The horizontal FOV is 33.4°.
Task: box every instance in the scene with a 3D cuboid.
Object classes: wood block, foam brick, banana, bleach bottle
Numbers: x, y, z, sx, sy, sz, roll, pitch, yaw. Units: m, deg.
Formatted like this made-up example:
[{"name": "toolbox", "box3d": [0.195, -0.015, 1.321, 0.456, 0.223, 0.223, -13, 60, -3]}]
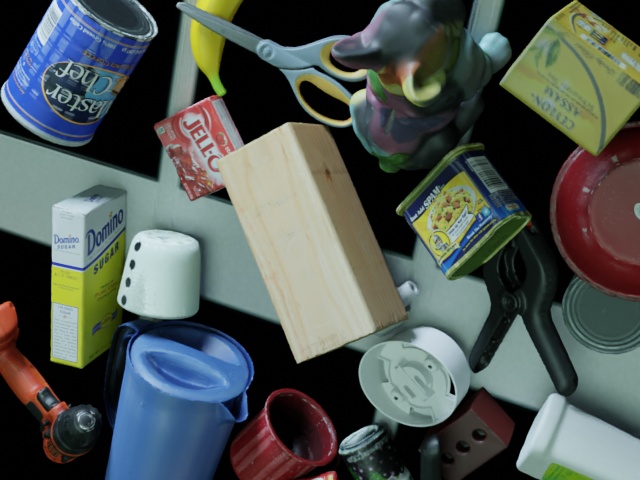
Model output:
[{"name": "wood block", "box3d": [-0.006, 0.001, 1.015, 0.090, 0.090, 0.206, -25, 82, 25]}, {"name": "foam brick", "box3d": [0.147, 0.196, 1.065, 0.053, 0.051, 0.078, 47, 116, 1]}, {"name": "banana", "box3d": [-0.074, -0.236, 1.024, 0.069, 0.037, 0.198, 30, 117, -9]}, {"name": "bleach bottle", "box3d": [0.314, 0.232, 0.991, 0.251, 0.068, 0.102, 24, 156, 11]}]

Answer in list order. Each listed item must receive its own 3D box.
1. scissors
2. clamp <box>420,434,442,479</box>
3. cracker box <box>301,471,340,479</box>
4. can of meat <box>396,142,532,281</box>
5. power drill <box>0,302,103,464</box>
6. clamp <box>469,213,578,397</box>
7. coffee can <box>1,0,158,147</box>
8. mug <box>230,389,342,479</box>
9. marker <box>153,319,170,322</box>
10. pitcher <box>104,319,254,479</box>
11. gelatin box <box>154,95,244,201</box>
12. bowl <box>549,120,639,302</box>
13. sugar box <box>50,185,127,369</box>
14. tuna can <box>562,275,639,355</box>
[{"name": "scissors", "box3d": [-0.031, -0.189, 1.012, 0.201, 0.016, 0.096, 41, 109, -8]}, {"name": "clamp", "box3d": [0.117, 0.284, 1.063, 0.164, 0.036, 0.210, 34, 115, -19]}, {"name": "cracker box", "box3d": [-0.058, 0.342, 1.121, 0.214, 0.072, 0.164, -16, 127, 11]}, {"name": "can of meat", "box3d": [0.132, -0.025, 0.977, 0.102, 0.057, 0.084, -49, 65, 37]}, {"name": "power drill", "box3d": [-0.316, 0.163, 1.188, 0.187, 0.057, 0.185, 54, 150, 3]}, {"name": "clamp", "box3d": [0.195, 0.063, 0.996, 0.120, 0.039, 0.171, 17, 115, 39]}, {"name": "coffee can", "box3d": [-0.241, -0.179, 1.066, 0.103, 0.102, 0.140, 41, 116, 5]}, {"name": "mug", "box3d": [-0.032, 0.222, 1.129, 0.117, 0.093, 0.082, 24, 126, -28]}, {"name": "marker", "box3d": [-0.191, 0.106, 1.183, 0.121, 0.020, 0.020, -41, 90, 26]}, {"name": "pitcher", "box3d": [-0.171, 0.211, 1.153, 0.145, 0.149, 0.243, 12, 119, -13]}, {"name": "gelatin box", "box3d": [-0.117, -0.094, 1.086, 0.073, 0.030, 0.089, -22, 98, 25]}, {"name": "bowl", "box3d": [0.279, -0.025, 0.922, 0.162, 0.055, 0.162, 1, 92, 15]}, {"name": "sugar box", "box3d": [-0.246, 0.038, 1.142, 0.048, 0.093, 0.176, 13, 111, 14]}, {"name": "tuna can", "box3d": [0.269, 0.060, 0.986, 0.086, 0.033, 0.086, 6, 109, 19]}]
